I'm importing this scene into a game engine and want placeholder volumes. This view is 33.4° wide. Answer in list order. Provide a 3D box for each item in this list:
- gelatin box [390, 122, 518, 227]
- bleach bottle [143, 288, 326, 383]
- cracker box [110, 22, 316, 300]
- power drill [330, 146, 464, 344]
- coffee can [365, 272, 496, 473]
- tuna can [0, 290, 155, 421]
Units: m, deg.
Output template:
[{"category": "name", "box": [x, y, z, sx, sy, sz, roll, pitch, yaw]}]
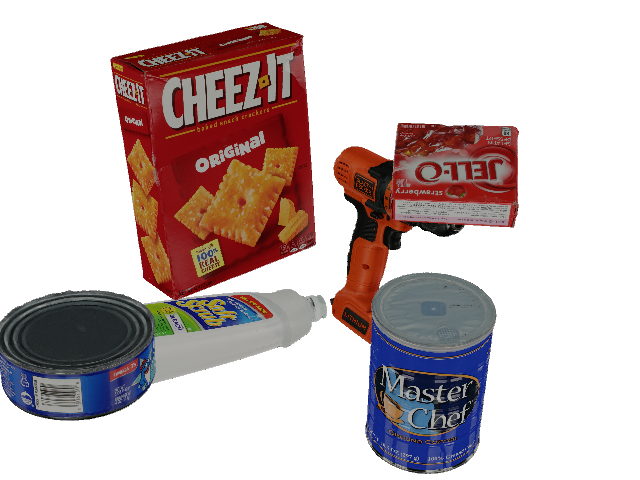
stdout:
[{"category": "gelatin box", "box": [0.097, -0.048, 0.765, 0.089, 0.073, 0.030, 3, -36, 7]}, {"category": "bleach bottle", "box": [-0.114, 0.096, 1.204, 0.250, 0.068, 0.103, -12, 33, -25]}, {"category": "cracker box", "box": [-0.089, -0.073, 0.968, 0.163, 0.214, 0.072, -20, 31, -31]}, {"category": "power drill", "box": [0.073, 0.013, 1.075, 0.057, 0.188, 0.185, -8, 25, -31]}, {"category": "coffee can", "box": [0.092, 0.113, 0.915, 0.103, 0.140, 0.103, 1, 33, -1]}, {"category": "tuna can", "box": [-0.134, 0.062, 0.590, 0.086, 0.034, 0.086, 1, 26, -1]}]
